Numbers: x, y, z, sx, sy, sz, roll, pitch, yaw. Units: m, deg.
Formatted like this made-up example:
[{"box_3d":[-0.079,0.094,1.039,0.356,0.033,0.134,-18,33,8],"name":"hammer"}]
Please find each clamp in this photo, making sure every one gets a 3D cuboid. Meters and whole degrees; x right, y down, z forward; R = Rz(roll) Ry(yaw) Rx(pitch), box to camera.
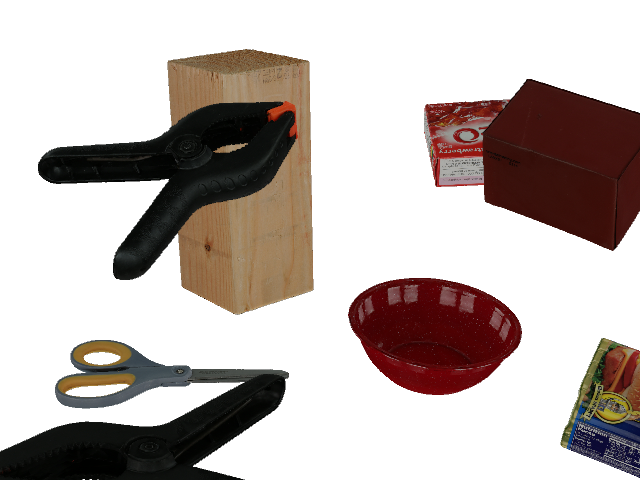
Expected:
[{"box_3d":[-0.096,-0.051,0.699,0.171,0.039,0.120,-34,62,-29],"name":"clamp"},{"box_3d":[-0.090,0.122,0.585,0.209,0.036,0.165,-1,21,-13],"name":"clamp"}]

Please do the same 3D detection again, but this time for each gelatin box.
[{"box_3d":[0.124,-0.073,0.785,0.089,0.030,0.073,-3,39,0],"name":"gelatin box"}]

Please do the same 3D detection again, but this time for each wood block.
[{"box_3d":[-0.068,-0.054,0.927,0.090,0.206,0.091,-16,25,-37],"name":"wood block"}]

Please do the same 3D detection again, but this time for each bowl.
[{"box_3d":[0.105,0.097,1.005,0.162,0.055,0.162,3,27,-2],"name":"bowl"}]

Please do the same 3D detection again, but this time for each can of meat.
[{"box_3d":[0.236,0.127,0.799,0.084,0.057,0.102,20,41,19],"name":"can of meat"}]

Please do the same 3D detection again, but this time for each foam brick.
[{"box_3d":[0.130,-0.041,0.559,0.078,0.053,0.051,25,56,29],"name":"foam brick"}]

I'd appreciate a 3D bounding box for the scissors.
[{"box_3d":[-0.138,0.112,0.959,0.201,0.016,0.096,-8,32,-18],"name":"scissors"}]
